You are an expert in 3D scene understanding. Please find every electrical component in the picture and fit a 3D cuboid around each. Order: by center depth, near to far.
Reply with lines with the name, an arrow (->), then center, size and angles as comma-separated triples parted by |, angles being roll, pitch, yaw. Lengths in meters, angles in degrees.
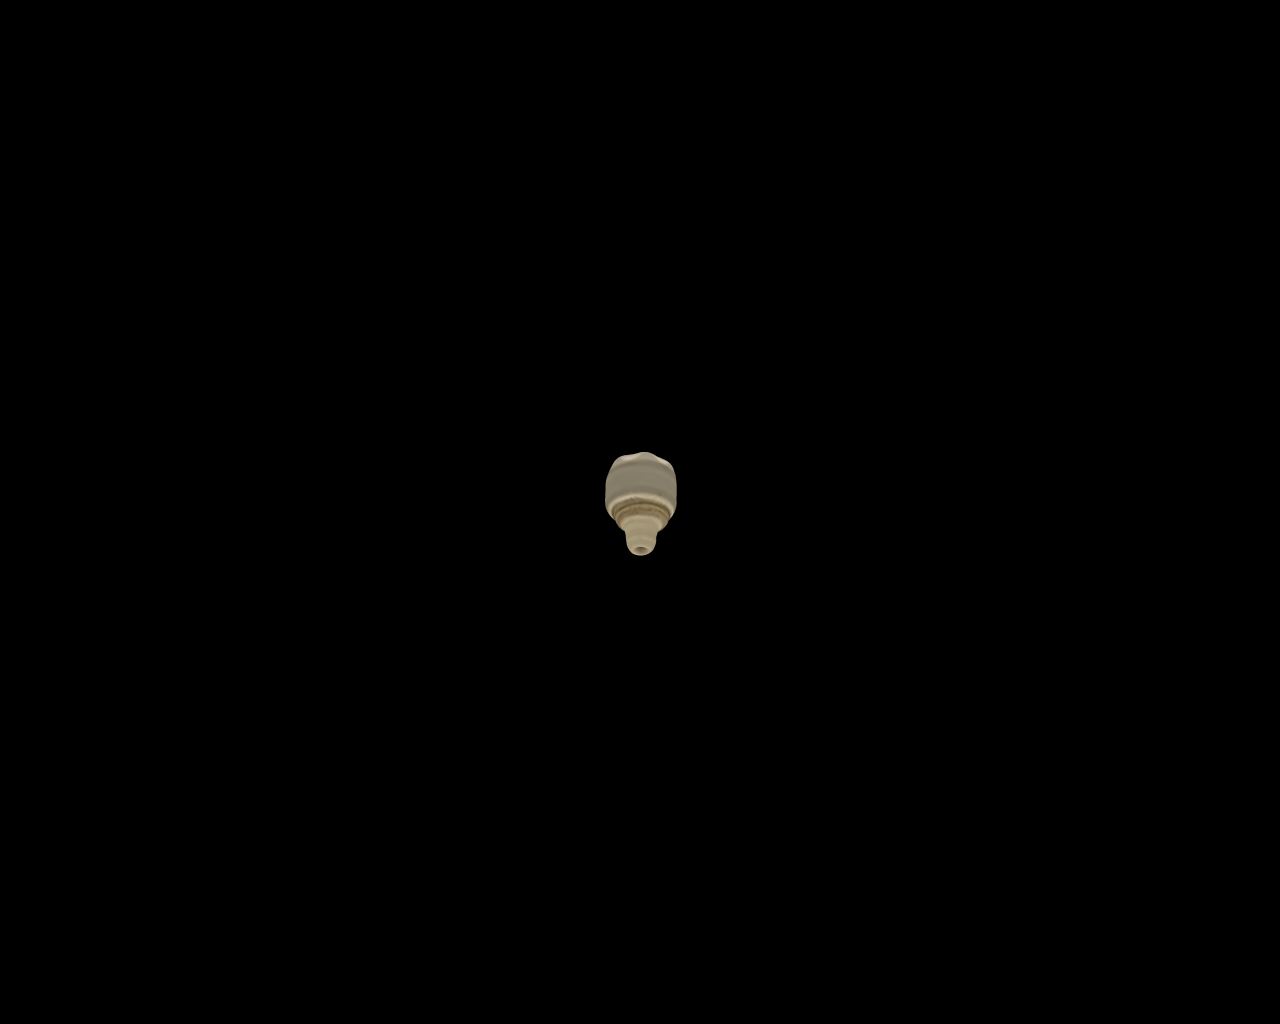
electrical component -> 0.001, -0.003, 0.650 | 0.043, 0.062, 0.043 | 0, -32, 0
